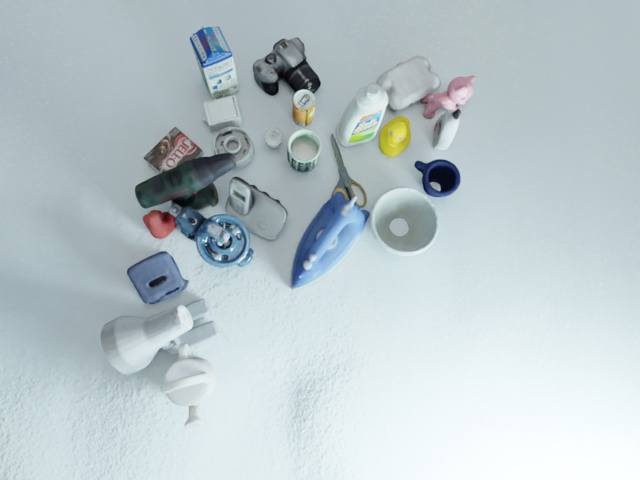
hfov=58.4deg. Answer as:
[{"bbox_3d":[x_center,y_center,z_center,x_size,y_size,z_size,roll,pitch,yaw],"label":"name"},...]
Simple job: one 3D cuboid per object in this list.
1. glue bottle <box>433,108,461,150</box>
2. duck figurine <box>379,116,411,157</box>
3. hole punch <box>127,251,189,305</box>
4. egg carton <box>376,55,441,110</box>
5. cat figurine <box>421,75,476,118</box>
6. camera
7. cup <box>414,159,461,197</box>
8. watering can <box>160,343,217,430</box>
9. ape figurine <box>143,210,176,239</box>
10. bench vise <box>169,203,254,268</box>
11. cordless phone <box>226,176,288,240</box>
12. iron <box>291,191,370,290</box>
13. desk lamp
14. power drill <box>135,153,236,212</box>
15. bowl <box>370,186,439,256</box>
[{"bbox_3d":[0.309,-0.277,1.373,0.037,0.173,0.078,3,80,-2],"label":"glue bottle"},{"bbox_3d":[0.190,-0.264,1.408,0.077,0.086,0.105,28,80,2],"label":"duck figurine"},{"bbox_3d":[-0.370,0.088,1.312,0.109,0.091,0.101,-27,83,-7],"label":"hole punch"},{"bbox_3d":[0.222,-0.395,1.441,0.150,0.069,0.107,-30,83,-8],"label":"egg carton"},{"bbox_3d":[0.322,-0.361,1.417,0.128,0.117,0.067,-15,81,-6],"label":"cat figurine"},{"bbox_3d":[-0.074,-0.413,1.411,0.143,0.101,0.137,-39,84,-9],"label":"camera"},{"bbox_3d":[0.273,-0.147,1.389,0.117,0.095,0.092,31,80,2],"label":"cup"},{"bbox_3d":[-0.279,0.311,1.227,0.101,0.194,0.173,-33,83,-8],"label":"watering can"},{"bbox_3d":[-0.377,-0.045,1.334,0.078,0.092,0.076,16,80,0],"label":"ape figurine"},{"bbox_3d":[-0.252,-0.010,1.271,0.207,0.219,0.121,15,80,0],"label":"bench vise"},{"bbox_3d":[-0.147,-0.078,1.306,0.147,0.185,0.094,28,80,2],"label":"cordless phone"},{"bbox_3d":[0.012,0.005,1.324,0.118,0.141,0.258,34,80,3],"label":"iron"},{"bbox_3d":[-0.340,0.196,1.233,0.203,0.213,0.118,-24,82,-7],"label":"desk lamp"},{"bbox_3d":[-0.290,-0.123,1.294,0.229,0.208,0.075,-21,82,-6],"label":"power drill"},{"bbox_3d":[0.197,-0.040,1.376,0.167,0.074,0.167,1,80,-3],"label":"bowl"}]
